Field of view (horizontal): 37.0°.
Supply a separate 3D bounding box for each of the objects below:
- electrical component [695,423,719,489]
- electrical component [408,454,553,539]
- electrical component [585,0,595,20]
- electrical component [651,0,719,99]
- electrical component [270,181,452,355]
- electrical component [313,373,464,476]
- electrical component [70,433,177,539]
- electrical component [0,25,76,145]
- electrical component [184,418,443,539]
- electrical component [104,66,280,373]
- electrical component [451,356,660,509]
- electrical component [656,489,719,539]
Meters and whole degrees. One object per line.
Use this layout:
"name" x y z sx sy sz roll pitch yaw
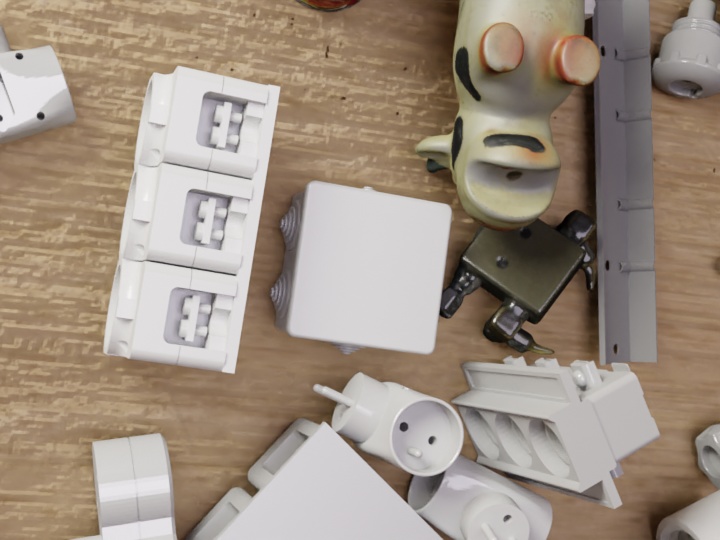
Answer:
"electrical component" 0.258 0.118 0.711 0.062 0.043 0.043 -15 93 -18
"electrical component" 0.076 0.146 0.632 0.077 0.079 0.043 29 96 -15
"electrical component" 0.122 -0.183 0.676 0.045 0.045 0.055 -13 93 -17
"electrical component" 0.220 -0.147 0.707 0.048 0.048 0.062 20 76 -16
"electrical component" 0.000 0.000 0.631 0.100 0.048 0.099 9 86 -17
"electrical component" 0.010 0.084 0.617 0.079 0.077 0.043 27 81 -14
"electrical component" -0.137 0.162 0.583 0.074 0.052 0.138 -5 90 -17
"electrical component" -0.202 -0.106 0.574 0.077 0.043 0.079 -20 94 -17
"electrical component" 0.000 0.187 0.620 0.186 0.060 0.105 46 77 -11
"electrical component" -0.094 -0.025 0.581 0.062 0.089 0.150 10 86 -17
"electrical component" 0.112 0.086 0.626 0.063 0.121 0.078 -25 96 -19
"electrical component" 0.226 0.195 0.669 0.060 0.108 0.108 -17 94 -11
